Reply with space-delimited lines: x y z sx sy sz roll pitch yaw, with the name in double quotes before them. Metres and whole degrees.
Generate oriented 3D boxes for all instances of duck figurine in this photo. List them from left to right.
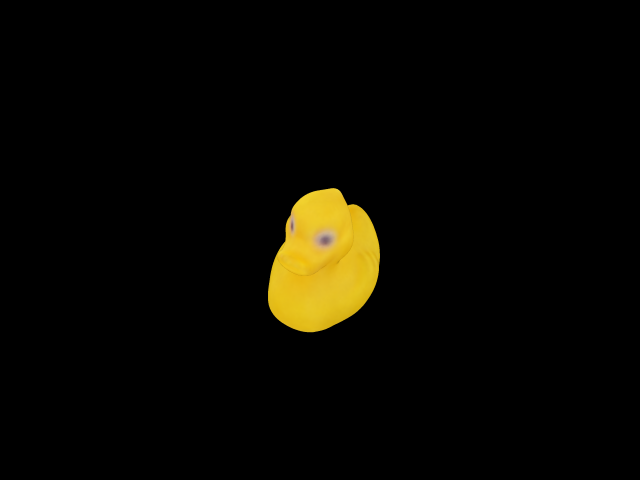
"duck figurine" 0.004 0.001 0.400 0.077 0.086 0.105 24 50 22
